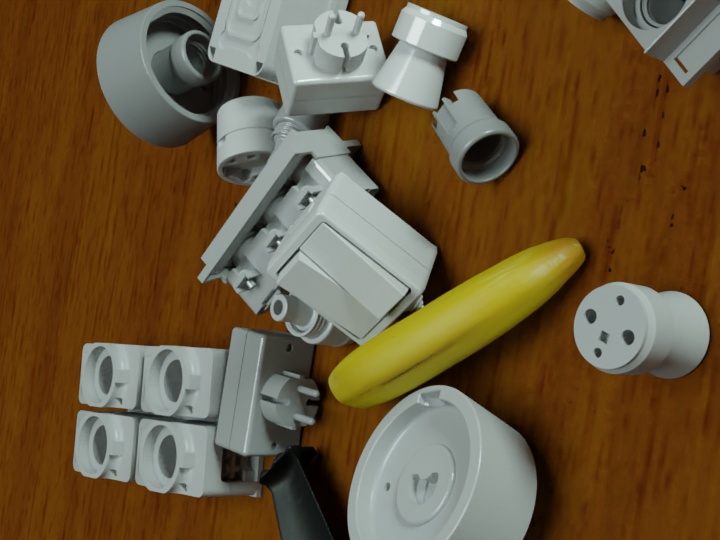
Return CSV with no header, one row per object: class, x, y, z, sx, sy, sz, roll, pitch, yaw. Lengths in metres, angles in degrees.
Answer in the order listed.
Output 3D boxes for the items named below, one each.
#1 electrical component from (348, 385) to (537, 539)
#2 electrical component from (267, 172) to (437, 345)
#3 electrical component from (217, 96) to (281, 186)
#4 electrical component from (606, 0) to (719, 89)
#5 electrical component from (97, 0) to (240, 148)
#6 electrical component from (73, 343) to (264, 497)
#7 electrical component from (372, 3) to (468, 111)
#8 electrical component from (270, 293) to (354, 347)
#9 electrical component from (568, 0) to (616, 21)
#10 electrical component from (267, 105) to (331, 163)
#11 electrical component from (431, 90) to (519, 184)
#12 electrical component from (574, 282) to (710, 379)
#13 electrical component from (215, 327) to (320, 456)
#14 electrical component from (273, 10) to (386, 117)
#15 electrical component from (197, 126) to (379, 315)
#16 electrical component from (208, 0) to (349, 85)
electrical component,0.050,0.125,0.599,0.108,0.060,0.108,-38,36,35
electrical component,0.000,0.000,0.660,0.061,0.096,0.061,-46,11,33
electrical component,-0.078,-0.095,0.788,0.055,0.055,0.047,-27,61,42
electrical component,0.160,-0.128,0.526,0.042,0.064,0.081,-47,53,31
electrical component,-0.141,-0.155,0.829,0.060,0.108,0.108,-18,71,38
electrical component,-0.153,0.111,0.830,0.186,0.060,0.105,-3,81,47
electrical component,0.038,-0.134,0.673,0.045,0.045,0.055,37,111,44
electrical component,-0.030,0.028,0.707,0.043,0.062,0.043,-11,76,47
electrical component,0.133,-0.168,0.575,0.055,0.045,0.045,-52,50,29
electrical component,-0.046,-0.096,0.752,0.035,0.035,0.061,-1,54,47
electrical component,0.067,-0.080,0.639,0.040,0.040,0.046,-53,43,27
electrical component,0.138,0.030,0.529,0.045,0.055,0.045,-10,76,46
electrical component,-0.054,0.087,0.735,0.076,0.047,0.083,9,91,48
electrical component,-0.016,-0.142,0.698,0.076,0.066,0.047,115,144,-62
electrical component,-0.047,-0.031,0.733,0.063,0.079,0.121,48,121,16
electrical component,-0.054,-0.191,0.774,0.078,0.057,0.113,28,104,46
